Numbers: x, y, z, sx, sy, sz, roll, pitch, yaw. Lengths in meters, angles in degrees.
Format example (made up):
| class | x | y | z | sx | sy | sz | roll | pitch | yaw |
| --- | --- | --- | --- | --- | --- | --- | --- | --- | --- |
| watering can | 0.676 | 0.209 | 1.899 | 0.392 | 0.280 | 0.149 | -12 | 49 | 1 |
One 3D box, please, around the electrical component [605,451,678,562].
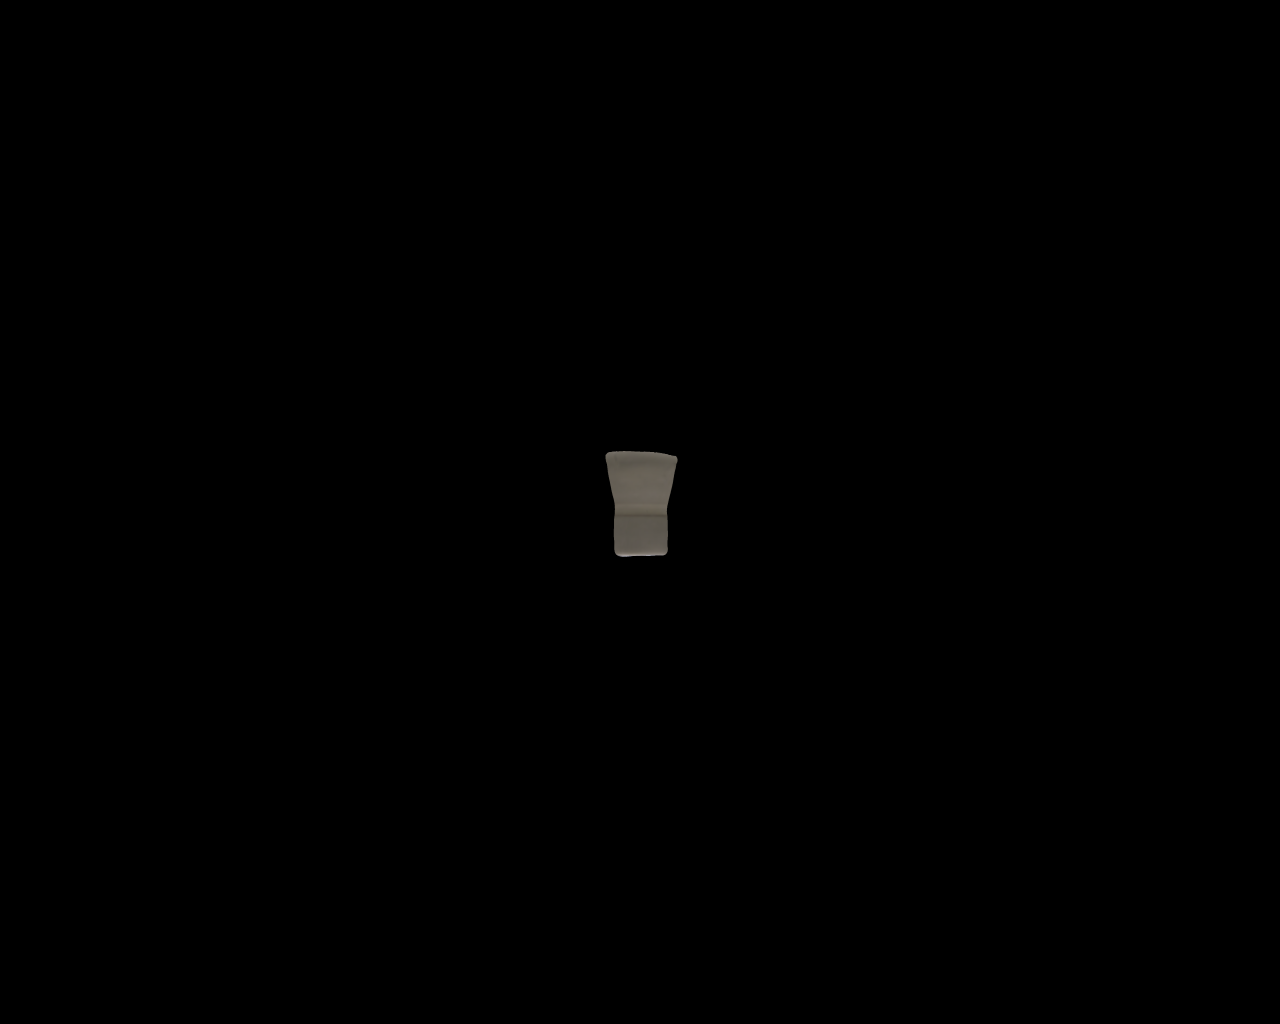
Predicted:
| class | x | y | z | sx | sy | sz | roll | pitch | yaw |
| --- | --- | --- | --- | --- | --- | --- | --- | --- | --- |
| electrical component | 0.001 | -0.003 | 0.650 | 0.044 | 0.065 | 0.044 | 0 | -3 | 0 |
